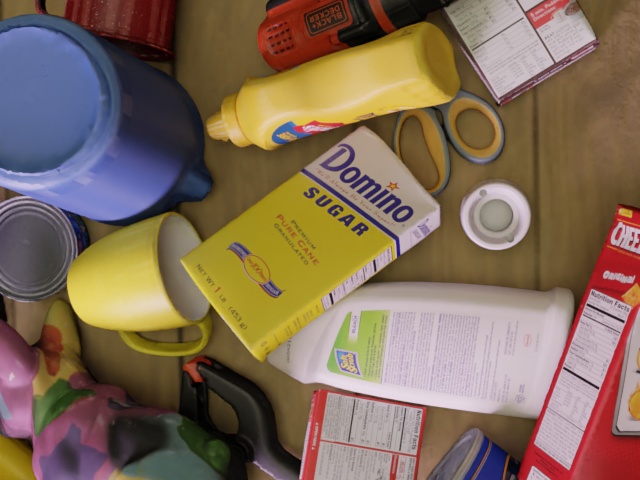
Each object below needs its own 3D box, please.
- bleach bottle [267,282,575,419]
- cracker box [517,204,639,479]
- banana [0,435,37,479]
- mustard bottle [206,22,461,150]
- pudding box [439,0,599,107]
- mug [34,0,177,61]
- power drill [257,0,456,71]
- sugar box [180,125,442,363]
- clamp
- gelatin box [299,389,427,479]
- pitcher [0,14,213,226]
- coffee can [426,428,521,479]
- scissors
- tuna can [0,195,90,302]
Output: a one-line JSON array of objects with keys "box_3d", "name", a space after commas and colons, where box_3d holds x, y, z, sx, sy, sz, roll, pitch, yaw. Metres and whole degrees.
[{"box_3d": [0.060, 0.070, 0.816, 0.251, 0.068, 0.102, 8, 94, 10], "name": "bleach bottle"}, {"box_3d": [0.252, 0.100, 0.756, 0.164, 0.072, 0.214, 17, 95, -23], "name": "cracker box"}, {"box_3d": [-0.271, 0.187, 0.880, 0.198, 0.037, 0.070, 24, 101, 11], "name": "banana"}, {"box_3d": [0.001, -0.107, 0.791, 0.192, 0.096, 0.058, -13, 91, 23], "name": "mustard bottle"}, {"box_3d": [0.143, -0.171, 0.801, 0.090, 0.039, 0.113, -31, 86, 11], "name": "pudding box"}, {"box_3d": [-0.162, -0.189, 0.819, 0.117, 0.093, 0.081, 9, 90, 10], "name": "mug"}, {"box_3d": [0.016, -0.236, 0.788, 0.185, 0.057, 0.187, -18, 88, 25], "name": "power drill"}, {"box_3d": [-0.005, 0.001, 0.795, 0.176, 0.048, 0.093, -38, 70, -6], "name": "sugar box"}, {"box_3d": [-0.052, 0.169, 0.849, 0.120, 0.039, 0.171, -19, 95, 7], "name": "clamp"}, {"box_3d": [0.033, 0.159, 0.824, 0.089, 0.030, 0.073, 11, 77, -6], "name": "gelatin box"}, {"box_3d": [-0.174, -0.084, 0.748, 0.149, 0.243, 0.145, -15, 88, 3], "name": "pitcher"}, {"box_3d": [0.142, 0.223, 0.792, 0.140, 0.102, 0.103, 37, 97, 4], "name": "coffee can"}, {"box_3d": [0.086, -0.135, 0.821, 0.096, 0.016, 0.202, -8, 93, 11], "name": "scissors"}, {"box_3d": [-0.232, 0.006, 0.867, 0.086, 0.033, 0.086, 0, 93, 8], "name": "tuna can"}]
